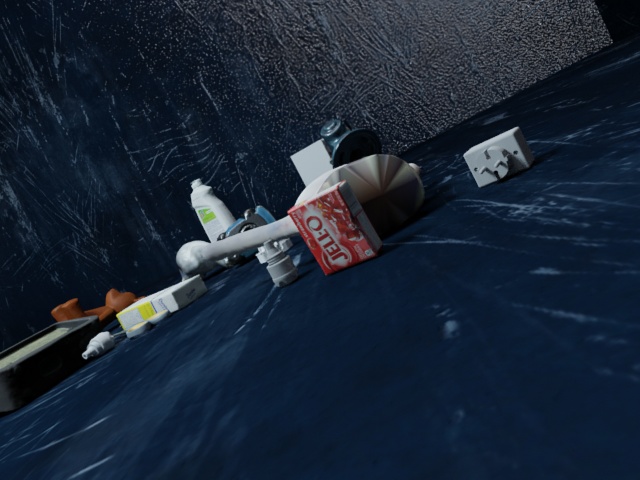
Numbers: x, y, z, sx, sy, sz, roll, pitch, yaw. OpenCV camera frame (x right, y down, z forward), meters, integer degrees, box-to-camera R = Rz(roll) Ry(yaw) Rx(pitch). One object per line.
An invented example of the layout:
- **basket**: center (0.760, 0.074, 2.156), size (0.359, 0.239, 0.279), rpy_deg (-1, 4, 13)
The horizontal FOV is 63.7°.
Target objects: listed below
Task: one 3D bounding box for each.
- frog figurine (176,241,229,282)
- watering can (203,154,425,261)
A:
- **frog figurine**: center (-0.294, 0.037, 1.359), size (0.158, 0.124, 0.137), rpy_deg (-38, -17, 15)
- **watering can**: center (0.002, -0.037, 0.727), size (0.349, 0.103, 0.224), rpy_deg (-24, 6, -12)
